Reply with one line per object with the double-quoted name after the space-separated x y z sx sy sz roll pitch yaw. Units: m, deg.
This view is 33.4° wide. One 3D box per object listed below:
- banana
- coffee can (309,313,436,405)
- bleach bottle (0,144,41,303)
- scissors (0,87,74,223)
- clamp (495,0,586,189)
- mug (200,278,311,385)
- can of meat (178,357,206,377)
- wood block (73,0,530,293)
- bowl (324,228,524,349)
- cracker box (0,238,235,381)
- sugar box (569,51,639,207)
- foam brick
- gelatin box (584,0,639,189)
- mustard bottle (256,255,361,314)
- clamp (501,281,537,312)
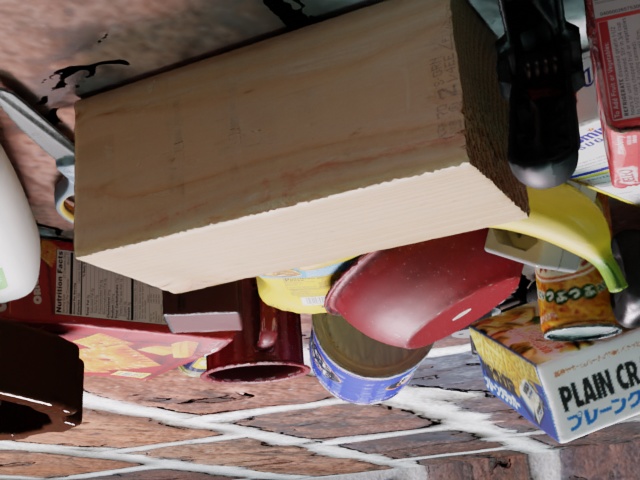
0.081 -0.011 0.619 0.198 0.069 0.037 4 171 6 "banana"
0.042 0.080 0.911 0.102 0.103 0.140 -4 163 -3 "coffee can"
-0.215 -0.030 0.565 0.102 0.068 0.251 -3 160 -6 "bleach bottle"
-0.122 -0.045 0.617 0.096 0.016 0.202 -4 163 -7 "scissors"
0.092 -0.066 0.444 0.039 0.120 0.171 -2 168 18 "clamp"
-0.054 0.071 0.891 0.093 0.081 0.117 -1 162 -11 "mug"
-0.077 0.089 0.989 0.102 0.057 0.084 1 160 -19 "can of meat"
-0.012 -0.042 0.530 0.206 0.090 0.090 -13 161 26 "wood block"
0.085 0.029 0.739 0.162 0.055 0.162 -27 162 -10 "bowl"
-0.196 0.060 0.837 0.213 0.072 0.164 9 158 -33 "cracker box"
0.187 -0.059 0.602 0.094 0.048 0.175 -17 155 41 "sugar box"
-0.081 0.020 0.732 0.053 0.078 0.051 -2 163 -1 "foam brick"
0.132 -0.075 0.460 0.030 0.089 0.073 -8 162 14 "gelatin box"
-0.005 0.000 0.719 0.096 0.058 0.191 -7 163 2 "mustard bottle"
0.248 0.058 1.002 0.164 0.036 0.210 -3 162 -4 "clamp"
